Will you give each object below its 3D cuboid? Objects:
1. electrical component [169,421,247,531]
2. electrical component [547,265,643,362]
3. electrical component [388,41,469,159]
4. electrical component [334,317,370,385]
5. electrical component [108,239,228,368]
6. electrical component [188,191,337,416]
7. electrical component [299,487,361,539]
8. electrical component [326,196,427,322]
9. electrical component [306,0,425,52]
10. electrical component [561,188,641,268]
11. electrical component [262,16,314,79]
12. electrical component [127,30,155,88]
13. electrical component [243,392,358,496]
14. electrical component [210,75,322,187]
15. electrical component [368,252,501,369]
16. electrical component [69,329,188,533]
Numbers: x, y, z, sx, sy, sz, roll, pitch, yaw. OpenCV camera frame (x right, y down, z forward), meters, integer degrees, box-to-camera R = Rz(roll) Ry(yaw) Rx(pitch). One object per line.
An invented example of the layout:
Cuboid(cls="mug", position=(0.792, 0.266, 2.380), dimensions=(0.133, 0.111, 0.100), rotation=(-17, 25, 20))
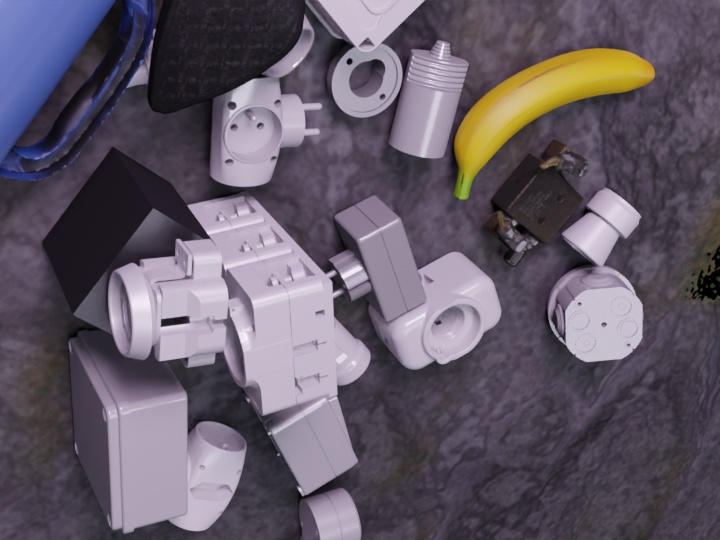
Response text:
Cuboid(cls="electrical component", position=(-0.140, 0.161, 0.850), dimensions=(0.079, 0.043, 0.077), rotation=(15, 109, -33))
Cuboid(cls="electrical component", position=(0.209, 0.039, 0.948), dimensions=(0.080, 0.051, 0.080), rotation=(-1, 108, -3))
Cuboid(cls="electrical component", position=(0.051, -0.127, 0.789), dimensions=(0.043, 0.043, 0.081), rotation=(1, 116, -28))
Cuboid(cls="electrical component", position=(-0.020, 0.063, 0.862), dimensions=(0.040, 0.040, 0.046), rotation=(-41, 121, -2))
Cuboid(cls="electrical component", position=(-0.116, 0.022, 0.644), dimensions=(0.057, 0.058, 0.078), rotation=(-7, 119, -27))
Cuboid(cls="electrical component", position=(-0.076, 0.020, 0.737), dimensions=(0.062, 0.150, 0.089), rotation=(-15, 122, -22))
Cuboid(cls="electrical component", position=(-0.043, 0.260, 0.952), dimensions=(0.074, 0.052, 0.138), rotation=(-13, 122, -21))
Cuboid(cls="electrical component", position=(0.000, 0.000, 0.831), dimensions=(0.076, 0.047, 0.083), rotation=(-28, 126, -11))
Cuboid(cls="electrical component", position=(0.010, -0.212, 0.711), dimensions=(0.113, 0.057, 0.078), rotation=(-44, 127, 1))
Cuboid(cls="electrical component", position=(0.207, -0.037, 0.921), dimensions=(0.045, 0.045, 0.055), rotation=(36, 96, -37))
Cuboid(cls="electrical component", position=(-0.063, -0.157, 0.697), dimensions=(0.066, 0.055, 0.048), rotation=(-47, 166, 3))
Cuboid(cls="electrical component", position=(-0.128, -0.133, 0.692), dimensions=(0.062, 0.043, 0.043), rotation=(-20, 124, -15))
Cuboid(cls="electrical component", position=(-0.042, 0.130, 0.873), dimensions=(0.061, 0.061, 0.096), rotation=(-30, 126, -10))
Cuboid(cls="electrical component", position=(-0.063, -0.102, 0.742), dimensions=(0.079, 0.044, 0.077), rotation=(-7, 119, -25))
Cuboid(cls="electrical component", position=(0.064, 0.035, 0.877), dimensions=(0.095, 0.059, 0.053), rotation=(-29, 126, -11))
Cuboid(cls="electrical component", position=(-0.165, 0.110, 0.768), dimensions=(0.056, 0.109, 0.108), rotation=(-10, 121, -26))
